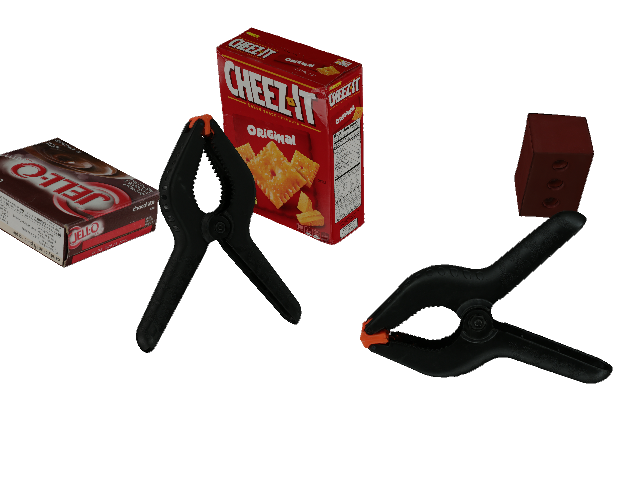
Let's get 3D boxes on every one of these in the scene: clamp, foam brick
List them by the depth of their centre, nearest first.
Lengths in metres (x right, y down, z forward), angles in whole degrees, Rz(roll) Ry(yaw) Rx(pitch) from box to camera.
[{"bbox_3d":[0.116,0.060,0.736,0.171,0.120,0.039,-19,2,13],"label":"clamp"},{"bbox_3d":[0.204,-0.065,0.938,0.053,0.051,0.078,3,-44,1],"label":"foam brick"},{"bbox_3d":[-0.090,-0.007,0.968,0.164,0.210,0.036,0,0,-33],"label":"clamp"}]

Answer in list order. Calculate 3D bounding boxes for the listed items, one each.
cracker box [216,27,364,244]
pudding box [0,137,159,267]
[{"bbox_3d":[-0.034,-0.117,1.229,0.164,0.214,0.072,24,44,31],"label":"cracker box"},{"bbox_3d":[-0.187,-0.030,0.767,0.114,0.039,0.089,25,30,28],"label":"pudding box"}]
